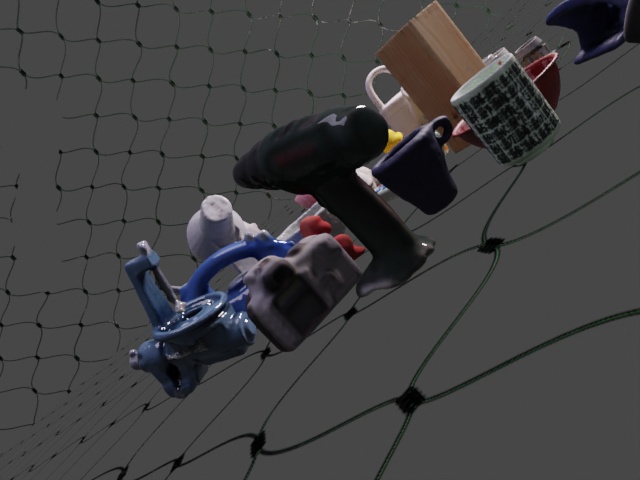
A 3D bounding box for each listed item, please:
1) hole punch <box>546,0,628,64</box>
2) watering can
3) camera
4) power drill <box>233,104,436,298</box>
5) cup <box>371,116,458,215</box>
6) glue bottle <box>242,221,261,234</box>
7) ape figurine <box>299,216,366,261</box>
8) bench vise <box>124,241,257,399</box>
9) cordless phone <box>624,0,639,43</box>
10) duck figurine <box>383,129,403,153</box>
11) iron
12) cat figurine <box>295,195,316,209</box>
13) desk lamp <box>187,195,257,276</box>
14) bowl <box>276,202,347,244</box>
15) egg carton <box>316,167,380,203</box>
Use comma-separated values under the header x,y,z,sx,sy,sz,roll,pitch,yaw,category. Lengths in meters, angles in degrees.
x,y,z,sx,sy,sz,roll,pitch,yaw,category
0.376,-0.304,0.766,0.101,0.091,0.108,-42,9,-6,hole punch
0.184,-0.304,1.268,0.101,0.194,0.172,-46,10,-28,watering can
-0.043,0.060,0.730,0.143,0.101,0.136,-45,9,-24,camera
0.016,-0.041,0.618,0.076,0.208,0.229,-47,10,-34,power drill
0.136,-0.088,0.714,0.118,0.095,0.091,-42,9,-4,cup
-0.148,-0.001,1.262,0.037,0.173,0.078,-33,12,42,glue bottle
0.008,0.003,0.828,0.076,0.092,0.078,-41,9,2,ape figurine
-0.229,0.121,0.841,0.207,0.220,0.121,-40,9,6,bench vise
0.360,-0.328,0.632,0.148,0.185,0.094,-45,10,-25,cordless phone
0.150,-0.179,1.147,0.077,0.086,0.105,-32,12,45,duck figurine
-0.121,0.063,0.926,0.258,0.141,0.118,-39,9,13,iron
-0.004,-0.097,1.307,0.067,0.118,0.127,-44,9,-22,cat figurine
-0.158,0.012,1.105,0.118,0.213,0.203,-44,9,-21,desk lamp
-0.007,-0.011,1.024,0.167,0.075,0.167,-40,9,8,bowl
0.051,-0.081,1.141,0.150,0.069,0.107,-38,9,20,egg carton
